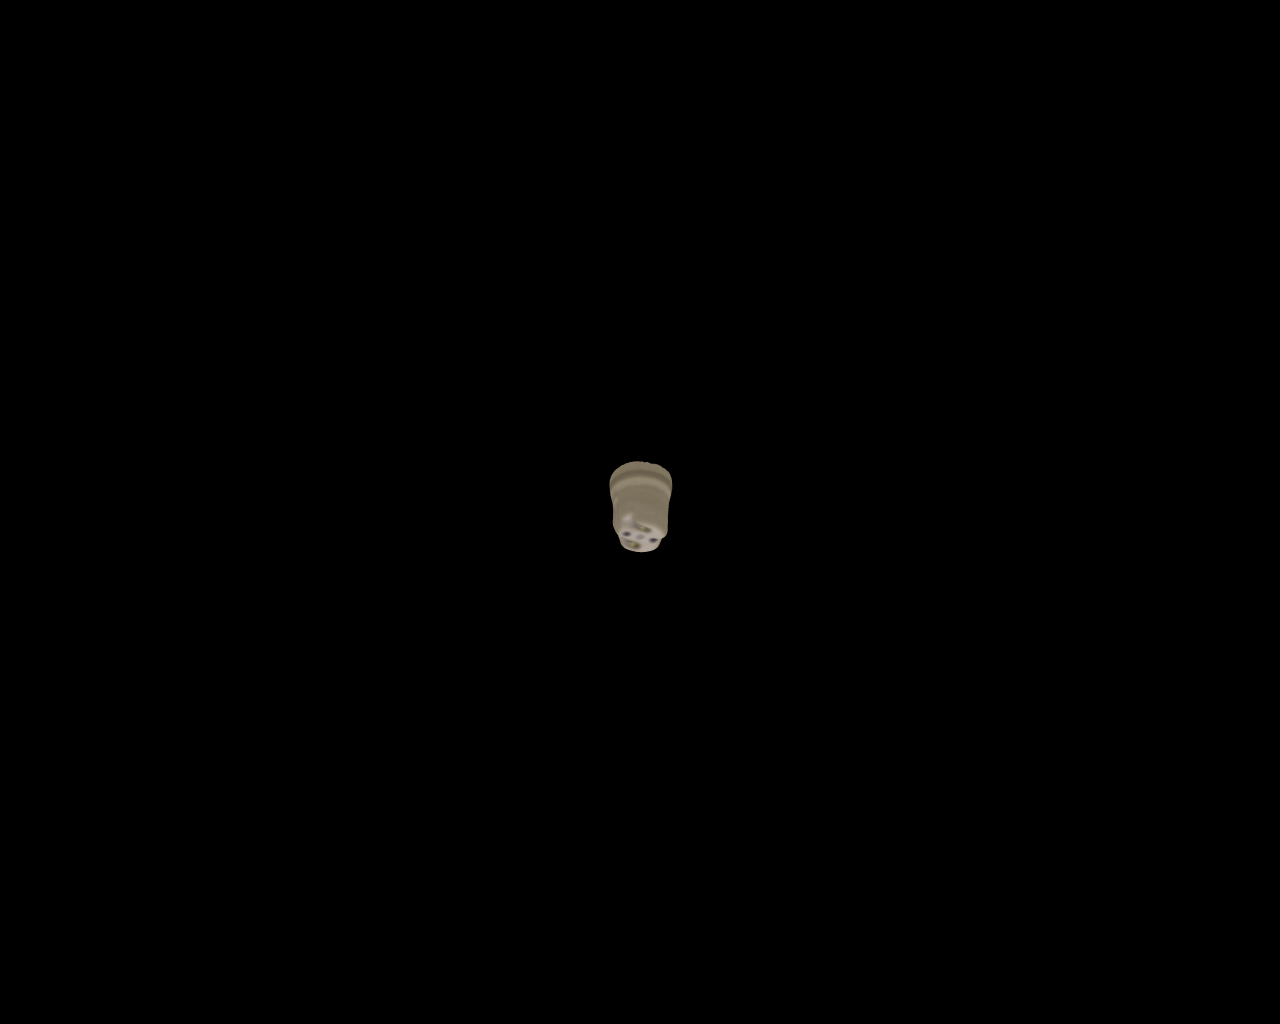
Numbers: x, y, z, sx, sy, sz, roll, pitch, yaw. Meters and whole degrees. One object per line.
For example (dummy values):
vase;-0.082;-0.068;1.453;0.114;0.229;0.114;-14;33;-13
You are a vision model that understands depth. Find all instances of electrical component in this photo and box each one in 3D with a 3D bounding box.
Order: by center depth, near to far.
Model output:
electrical component;0.001;-0.003;0.650;0.040;0.046;0.040;0;-36;0
